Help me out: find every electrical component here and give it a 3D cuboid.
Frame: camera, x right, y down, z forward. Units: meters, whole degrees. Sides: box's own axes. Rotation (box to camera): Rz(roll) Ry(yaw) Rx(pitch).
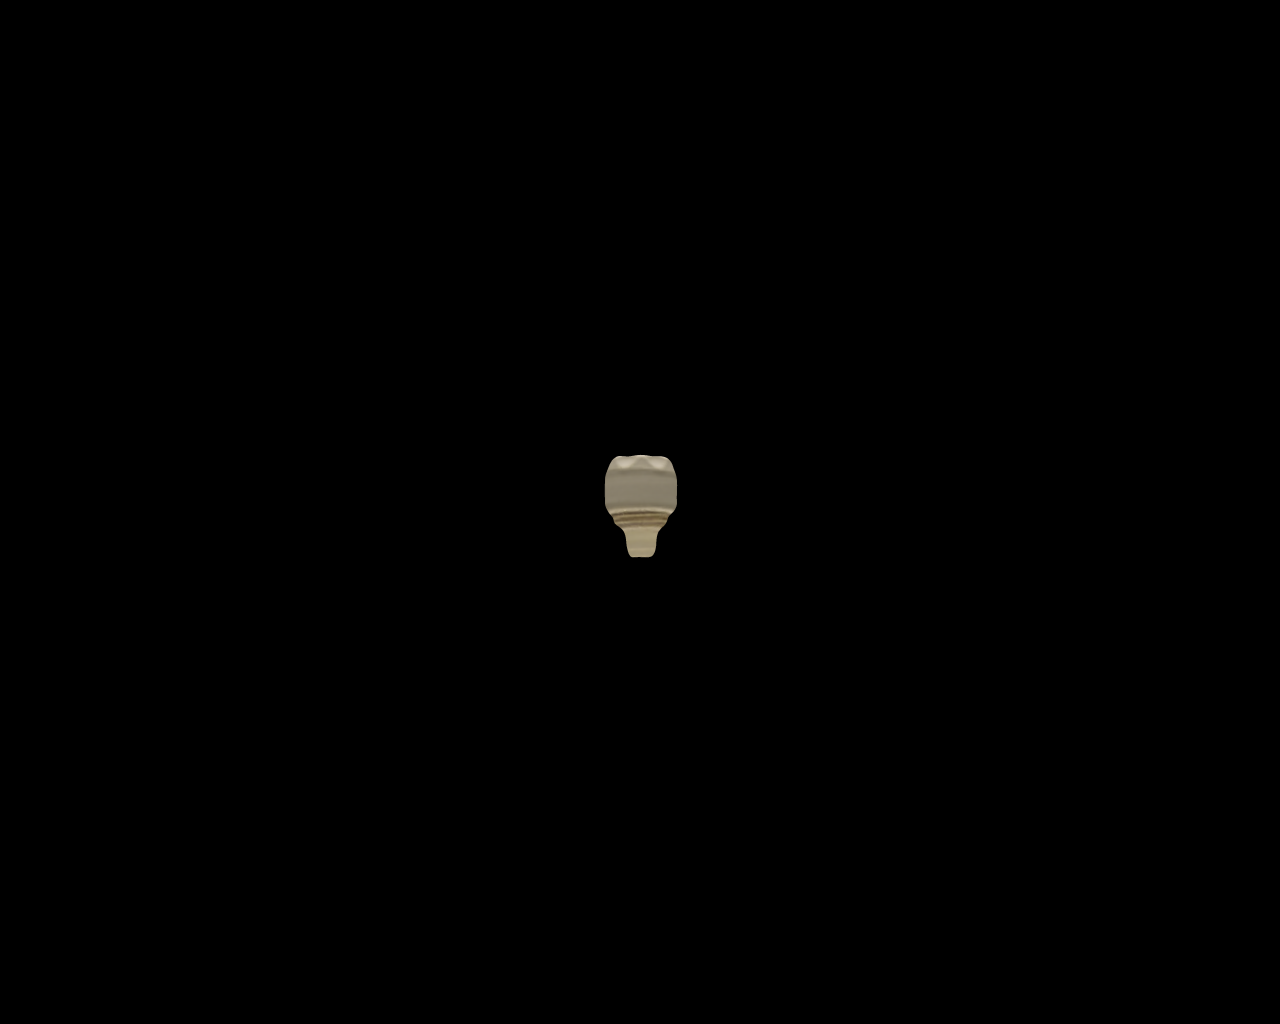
[{"bbox_3d":[0.001,-0.003,0.650,0.043,0.062,0.043,0,-5,0],"label":"electrical component"}]
